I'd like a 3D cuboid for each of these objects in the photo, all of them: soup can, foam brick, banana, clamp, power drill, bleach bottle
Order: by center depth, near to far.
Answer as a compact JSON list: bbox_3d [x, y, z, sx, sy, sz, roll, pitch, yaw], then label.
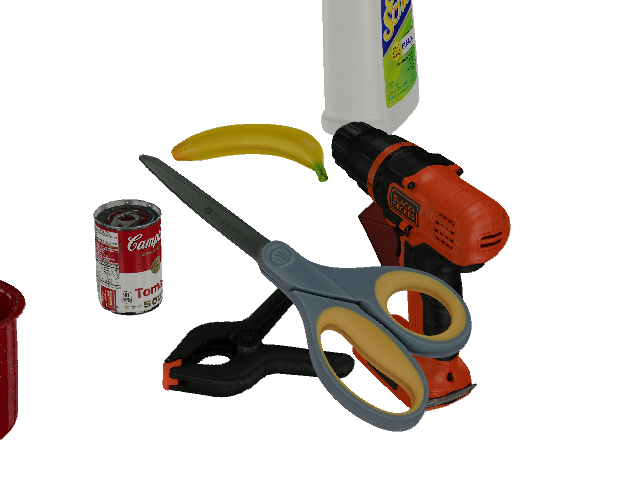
[{"bbox_3d":[0.063,0.018,0.797,0.057,0.188,0.185,-16,34,-25],"label":"power drill"},{"bbox_3d":[0.036,-0.216,0.879,0.068,0.251,0.102,11,35,26],"label":"bleach bottle"},{"bbox_3d":[-0.066,0.092,0.977,0.171,0.039,0.120,-7,37,-20],"label":"clamp"},{"bbox_3d":[0.084,-0.006,1.066,0.053,0.078,0.051,-43,34,-24],"label":"foam brick"},{"bbox_3d":[-0.197,0.018,1.100,0.068,0.102,0.068,2,26,-1],"label":"soup can"},{"bbox_3d":[-0.078,-0.113,1.277,0.198,0.037,0.069,8,40,16],"label":"banana"}]

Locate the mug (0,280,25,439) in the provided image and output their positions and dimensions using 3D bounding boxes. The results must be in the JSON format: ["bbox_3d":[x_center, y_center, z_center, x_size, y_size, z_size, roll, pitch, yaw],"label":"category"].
[{"bbox_3d":[-0.227,0.078,0.623,0.093,0.081,0.117,12,22,20],"label":"mug"}]

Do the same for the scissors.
[{"bbox_3d":[-0.002,0.008,0.552,0.096,0.202,0.016,-27,-25,-26],"label":"scissors"}]
